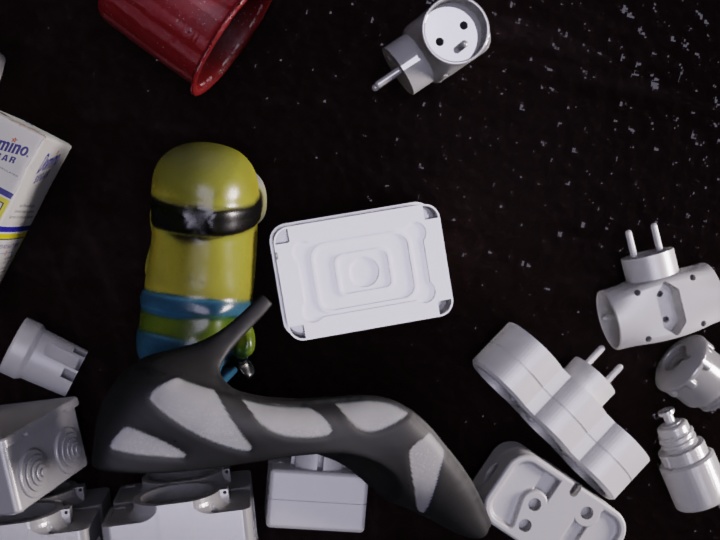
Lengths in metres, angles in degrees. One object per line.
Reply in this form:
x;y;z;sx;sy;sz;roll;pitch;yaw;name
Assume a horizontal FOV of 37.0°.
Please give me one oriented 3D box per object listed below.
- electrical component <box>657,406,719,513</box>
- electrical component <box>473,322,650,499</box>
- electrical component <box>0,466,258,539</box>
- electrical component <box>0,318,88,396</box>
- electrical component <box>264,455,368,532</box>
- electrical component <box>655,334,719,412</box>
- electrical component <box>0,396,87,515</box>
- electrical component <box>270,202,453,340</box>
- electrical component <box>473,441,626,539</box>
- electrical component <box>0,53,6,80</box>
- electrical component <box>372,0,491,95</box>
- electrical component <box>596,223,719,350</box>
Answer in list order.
0.231;0.134;0.761;0.040;0.040;0.078;-24;95;-4;electrical component
0.151;0.085;0.744;0.073;0.052;0.138;-45;96;-7;electrical component
-0.161;0.172;0.691;0.186;0.105;0.060;-6;93;-5;electrical component
-0.210;0.059;0.715;0.046;0.040;0.040;27;90;-11;electrical component
-0.029;0.133;0.732;0.066;0.047;0.076;5;91;-7;electrical component
0.244;0.079;0.758;0.062;0.048;0.048;37;89;-13;electrical component
-0.233;0.120;0.680;0.100;0.100;0.048;-8;98;17;electrical component
0.000;0.000;0.723;0.113;0.057;0.078;-10;94;-5;electrical component
0.127;0.163;0.742;0.095;0.059;0.053;34;89;-6;electrical component
-0.298;-0.106;0.689;0.109;0.056;0.108;16;91;-6;electrical component
0.042;-0.142;0.711;0.079;0.077;0.043;-34;96;-3;electrical component
0.205;0.008;0.751;0.077;0.043;0.079;-15;94;-5;electrical component
